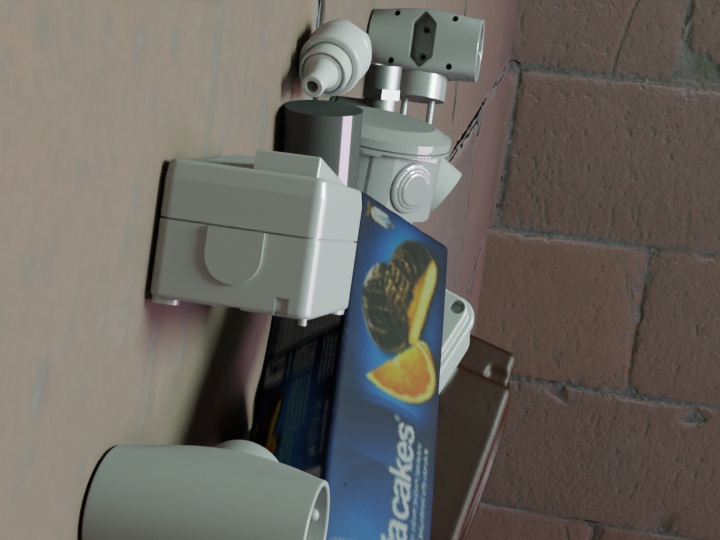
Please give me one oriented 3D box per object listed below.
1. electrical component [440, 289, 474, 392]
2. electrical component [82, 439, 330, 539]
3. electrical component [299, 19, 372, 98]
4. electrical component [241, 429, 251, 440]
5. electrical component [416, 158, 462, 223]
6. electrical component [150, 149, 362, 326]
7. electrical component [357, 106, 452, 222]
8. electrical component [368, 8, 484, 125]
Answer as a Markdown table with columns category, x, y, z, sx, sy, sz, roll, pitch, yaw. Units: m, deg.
| category | x | y | z | sx | sy | sz | roll | pitch | yaw |
| --- | --- | --- | --- | --- | --- | --- | --- | --- | --- |
| electrical component | 0.006 | 0.054 | 0.606 | 0.113 | 0.078 | 0.057 | -56 | 164 | -16 |
| electrical component | -0.049 | 0.086 | 0.394 | 0.079 | 0.077 | 0.043 | -41 | 138 | -76 |
| electrical component | -0.016 | -0.106 | 0.559 | 0.061 | 0.035 | 0.035 | -63 | 159 | -56 |
| electrical component | -0.027 | 0.103 | 0.540 | 0.051 | 0.080 | 0.080 | -43 | 142 | -54 |
| electrical component | 0.022 | -0.073 | 0.702 | 0.043 | 0.081 | 0.043 | -48 | -174 | 7 |
| electrical component | -0.036 | -0.015 | 0.432 | 0.096 | 0.062 | 0.061 | -6 | 104 | -80 |
| electrical component | 0.008 | -0.061 | 0.610 | 0.080 | 0.080 | 0.051 | -54 | 157 | -70 |
| electrical component | 0.044 | -0.139 | 0.754 | 0.043 | 0.077 | 0.079 | 0 | 98 | -81 |
